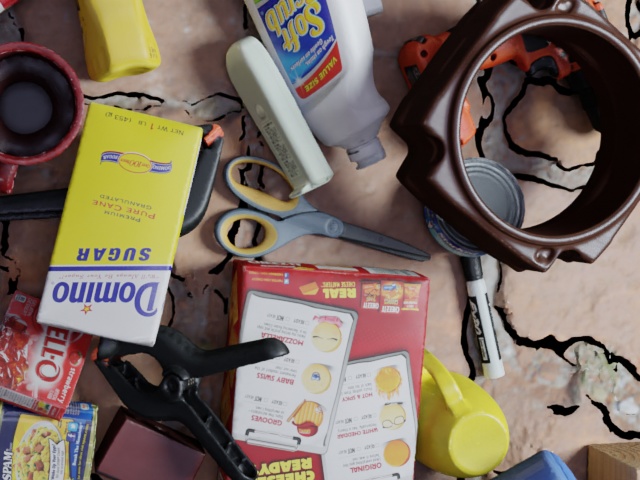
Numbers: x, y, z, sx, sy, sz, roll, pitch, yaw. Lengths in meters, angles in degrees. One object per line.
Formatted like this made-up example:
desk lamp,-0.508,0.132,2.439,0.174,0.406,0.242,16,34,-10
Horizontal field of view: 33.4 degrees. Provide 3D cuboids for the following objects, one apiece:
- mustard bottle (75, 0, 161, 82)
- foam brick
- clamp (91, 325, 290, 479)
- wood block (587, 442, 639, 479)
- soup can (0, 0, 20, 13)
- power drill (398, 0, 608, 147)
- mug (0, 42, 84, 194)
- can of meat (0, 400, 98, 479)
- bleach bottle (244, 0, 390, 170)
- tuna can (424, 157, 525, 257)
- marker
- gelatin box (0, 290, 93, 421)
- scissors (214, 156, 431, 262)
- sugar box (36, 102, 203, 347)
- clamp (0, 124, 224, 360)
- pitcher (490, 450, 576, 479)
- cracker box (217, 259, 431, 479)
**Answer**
mustard bottle,-0.175,-0.224,0.839,0.058,0.096,0.191,-14,97,-12
foam brick,-0.144,0.182,0.900,0.078,0.053,0.051,27,88,-15
clamp,-0.104,0.109,0.867,0.171,0.039,0.120,26,96,17
wood block,0.307,0.300,0.994,0.090,0.090,0.206,0,94,-14
soup can,-0.266,-0.209,0.835,0.102,0.068,0.068,-36,101,-8
power drill,0.177,-0.148,0.949,0.187,0.057,0.184,-27,98,-12
mug,-0.236,-0.094,0.842,0.093,0.081,0.117,10,91,-14
can of meat,-0.231,0.179,0.877,0.083,0.057,0.102,9,92,-15
bleach bottle,0.000,-0.180,0.888,0.103,0.068,0.251,-19,102,28
tuna can,0.136,-0.028,0.949,0.086,0.034,0.086,2,79,-13
marker,0.148,0.067,0.976,0.020,0.020,0.121,-14,97,-12
gelatin box,-0.228,0.092,0.861,0.073,0.030,0.089,23,49,-12
scissors,-0.006,0.001,0.936,0.201,0.016,0.096,33,85,-12
sugar box,-0.156,-0.011,0.837,0.093,0.048,0.176,12,81,-6
clamp,-0.168,-0.030,0.881,0.164,0.036,0.210,41,77,-2
pitcher,0.127,0.292,0.892,0.243,0.145,0.149,-35,91,8
cracker box,0.000,0.128,0.920,0.164,0.072,0.214,4,94,-12
